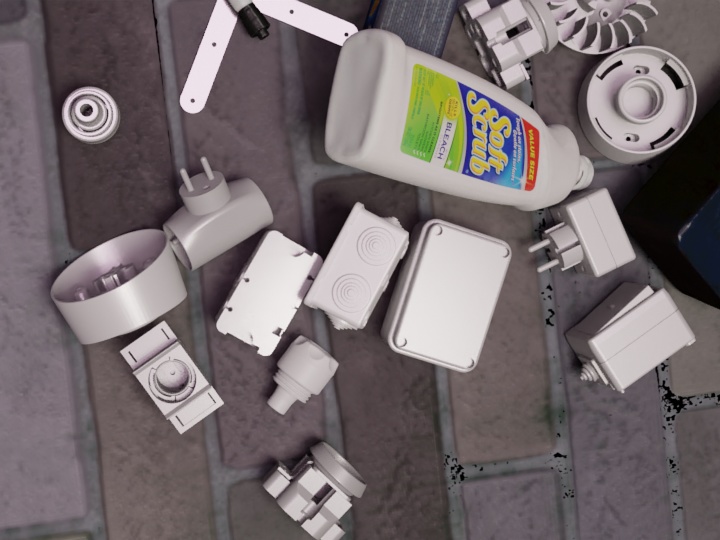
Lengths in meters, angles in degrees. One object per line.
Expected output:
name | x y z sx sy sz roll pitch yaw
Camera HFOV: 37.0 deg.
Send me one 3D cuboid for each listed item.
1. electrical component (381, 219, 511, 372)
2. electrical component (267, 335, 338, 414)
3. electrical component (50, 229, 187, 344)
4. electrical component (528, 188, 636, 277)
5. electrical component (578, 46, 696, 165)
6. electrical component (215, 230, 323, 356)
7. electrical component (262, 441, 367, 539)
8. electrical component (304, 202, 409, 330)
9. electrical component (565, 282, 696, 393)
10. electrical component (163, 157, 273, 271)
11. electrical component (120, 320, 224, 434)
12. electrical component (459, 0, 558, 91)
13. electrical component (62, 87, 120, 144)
electrical component | 0.071 0.020 0.889 0.078 0.057 0.113 18 90 -10
electrical component | -0.051 0.089 0.880 0.043 0.043 0.062 37 88 -9
electrical component | -0.185 0.013 0.829 0.099 0.099 0.064 -24 102 -7
electrical component | 0.180 -0.024 0.910 0.077 0.047 0.065 -26 96 -7
electrical component | 0.237 -0.141 0.917 0.099 0.064 0.099 0 91 4
electrical component | -0.075 0.017 0.866 0.050 0.056 0.089 30 88 -9
electrical component | -0.033 0.178 0.880 0.078 0.058 0.057 44 89 -8
electrical component | 0.000 0.000 0.857 0.048 0.099 0.099 28 88 4
electrical component | 0.221 0.057 0.913 0.096 0.062 0.061 -34 97 -6
electrical component | -0.118 -0.051 0.846 0.077 0.043 0.079 -33 125 -19
electrical component | -0.149 0.083 0.853 0.042 0.064 0.081 -35 97 -5
electrical component | 0.126 -0.196 0.888 0.057 0.058 0.078 -29 96 -4
electrical component | -0.209 -0.121 0.834 0.043 0.062 0.043 0 93 -9
